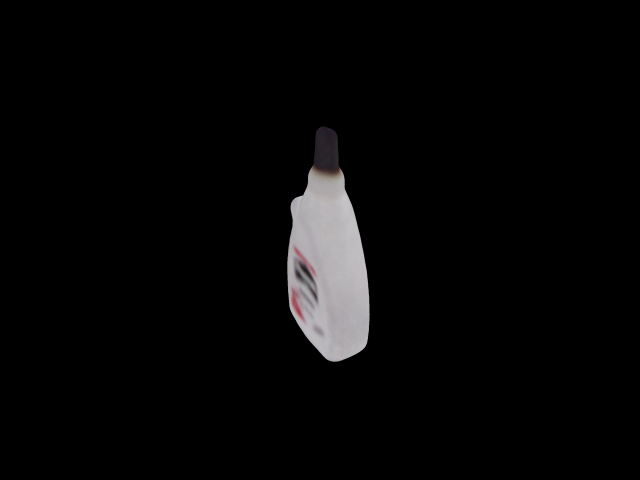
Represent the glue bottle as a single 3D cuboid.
[{"bbox_3d":[0.004,0.001,0.400,0.037,0.173,0.078,-21,40,-26],"label":"glue bottle"}]
